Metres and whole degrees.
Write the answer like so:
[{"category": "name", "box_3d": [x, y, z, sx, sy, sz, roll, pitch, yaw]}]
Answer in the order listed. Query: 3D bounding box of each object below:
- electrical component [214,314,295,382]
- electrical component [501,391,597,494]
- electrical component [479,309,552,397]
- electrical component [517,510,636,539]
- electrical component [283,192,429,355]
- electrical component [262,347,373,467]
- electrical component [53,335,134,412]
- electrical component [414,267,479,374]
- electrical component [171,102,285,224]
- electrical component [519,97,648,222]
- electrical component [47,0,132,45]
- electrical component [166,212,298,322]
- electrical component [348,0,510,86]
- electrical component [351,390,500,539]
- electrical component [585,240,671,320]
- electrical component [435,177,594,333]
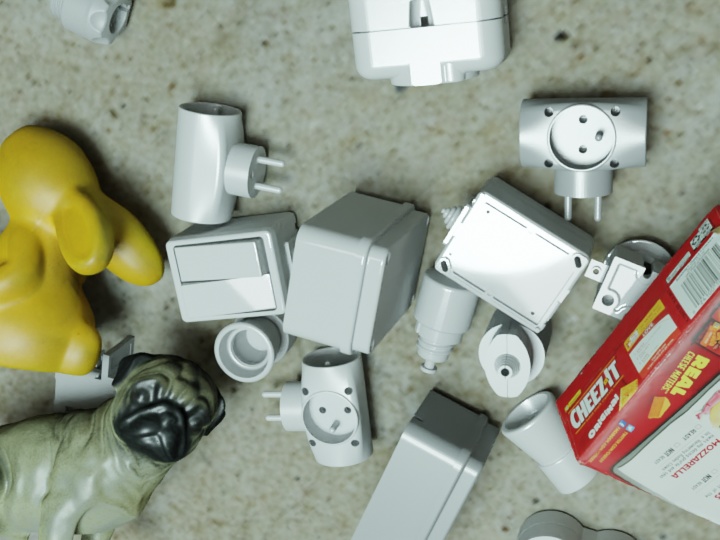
[{"category": "electrical component", "box_3d": [-0.074, 0.050, 0.774, 0.045, 0.055, 0.045, 5, 108, 15]}, {"category": "electrical component", "box_3d": [0.135, 0.122, 0.747, 0.044, 0.044, 0.065, -36, 100, 22]}, {"category": "electrical component", "box_3d": [0.102, 0.052, 0.712, 0.043, 0.081, 0.043, 5, 108, 14]}, {"category": "electrical component", "box_3d": [0.174, 0.221, 0.748, 0.138, 0.073, 0.052, 16, 111, 10]}, {"category": "electrical component", "box_3d": [0.000, 0.000, 0.707, 0.057, 0.113, 0.078, 15, 110, 14]}, {"category": "electrical component", "box_3d": [-0.033, 0.099, 0.784, 0.079, 0.044, 0.077, -2, 106, 16]}, {"category": "electrical component", "box_3d": [-0.201, 0.092, 0.830, 0.064, 0.042, 0.081, 13, 109, 11]}, {"category": "electrical component", "box_3d": [0.056, 0.034, 0.741, 0.040, 0.040, 0.078, 17, 111, 10]}, {"category": "electrical component", "box_3d": [-0.090, -0.071, 0.747, 0.079, 0.043, 0.077, 12, 109, 12]}, {"category": "electrical component", "box_3d": [0.142, -0.069, 0.682, 0.077, 0.044, 0.079, 2, 107, 15]}, {"category": "electrical component", "box_3d": [-0.193, -0.185, 0.740, 0.062, 0.043, 0.043, 26, 112, 8]}, {"category": "electrical component", "box_3d": [-0.081, -0.002, 0.757, 0.096, 0.061, 0.061, -5, 105, 17]}, {"category": "electrical component", "box_3d": [0.045, -0.150, 0.679, 0.095, 0.053, 0.059, -2, 106, 16]}, {"category": "electrical component", "box_3d": [0.047, 0.153, 0.761, 0.057, 0.078, 0.113, 27, 112, 9]}, {"category": "electrical component", "box_3d": [0.178, 0.008, 0.689, 0.066, 0.055, 0.048, 23, 112, 8]}, {"category": "electrical component", "box_3d": [0.096, -0.016, 0.702, 0.096, 0.061, 0.061, 32, 113, 4]}]
